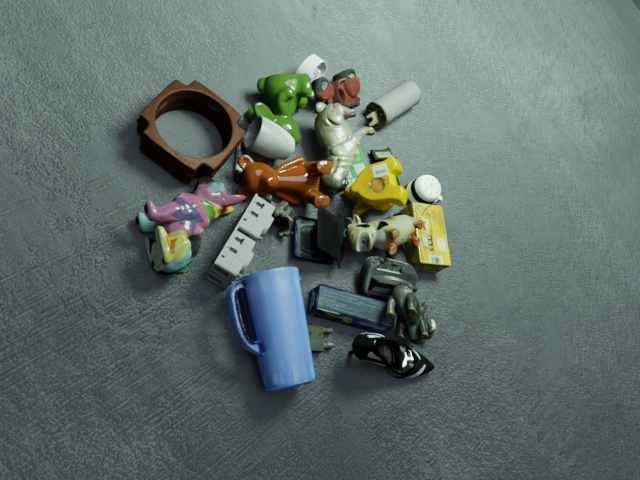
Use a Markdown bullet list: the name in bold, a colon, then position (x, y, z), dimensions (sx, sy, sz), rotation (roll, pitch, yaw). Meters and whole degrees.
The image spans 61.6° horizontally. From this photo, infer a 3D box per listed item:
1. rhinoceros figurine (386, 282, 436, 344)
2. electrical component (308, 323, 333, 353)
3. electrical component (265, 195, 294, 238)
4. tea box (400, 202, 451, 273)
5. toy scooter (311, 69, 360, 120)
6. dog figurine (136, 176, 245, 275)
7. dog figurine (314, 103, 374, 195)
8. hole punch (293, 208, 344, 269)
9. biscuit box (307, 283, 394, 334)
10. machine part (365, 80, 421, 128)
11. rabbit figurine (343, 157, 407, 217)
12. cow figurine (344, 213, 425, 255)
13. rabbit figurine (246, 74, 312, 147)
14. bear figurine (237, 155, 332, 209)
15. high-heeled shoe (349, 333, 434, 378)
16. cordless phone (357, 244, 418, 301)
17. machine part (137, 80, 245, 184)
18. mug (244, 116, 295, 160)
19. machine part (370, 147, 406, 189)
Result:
- **rhinoceros figurine**: position (0.212, 0.178, 1.251), dimensions (0.190, 0.073, 0.112), rotation (57, 28, -36)
- **electrical component**: position (-0.014, 0.217, 1.196), dimensions (0.094, 0.021, 0.063), rotation (6, 67, -22)
- **electrical component**: position (-0.091, -0.051, 1.227), dimensions (0.078, 0.102, 0.045), rotation (19, 56, 10)
- **tea box**: position (0.272, -0.006, 1.396), dimensions (0.098, 0.068, 0.169), rotation (8, 66, -24)
- **toy scooter**: position (0.056, -0.376, 1.434), dimensions (0.184, 0.075, 0.135), rotation (-33, 103, -45)
- **dog figurine**: position (-0.259, -0.036, 1.133), dimensions (0.219, 0.108, 0.191), rotation (-16, 77, -32)
- **dog figurine**: position (0.023, -0.225, 1.323), dimensions (0.172, 0.121, 0.190), rotation (33, 65, -5)
- **hole punch**: position (-0.003, -0.004, 1.264), dimensions (0.115, 0.092, 0.142), rotation (30, 52, -50)
- **biscuit box**: position (0.075, 0.161, 1.239), dimensions (0.202, 0.059, 0.063), rotation (18, 62, -18)
- **machine part**: position (0.208, -0.384, 1.512), dimensions (0.243, 0.079, 0.079), rotation (-38, 89, -31)
- **rabbit figurine**: position (0.146, -0.111, 1.341), dimensions (0.162, 0.173, 0.122), rotation (-24, 77, 14)
- **cow figurine**: position (0.144, -0.019, 1.302), dimensions (0.195, 0.127, 0.085), rotation (-17, 121, -37)
- **rabbit figurine**: position (-0.094, -0.315, 1.321), dimensions (0.159, 0.121, 0.170), rotation (-1, 85, -22)
- **bear figurine**: position (-0.086, -0.138, 1.243), dimensions (0.196, 0.132, 0.120), rotation (1, 101, -33)
- **high-heeled shoe**: position (0.178, 0.254, 1.201), dimensions (0.249, 0.145, 0.086), rotation (12, 66, -19)
- **cordless phone**: position (0.164, 0.057, 1.325), dimensions (0.146, 0.088, 0.184), rotation (12, 54, -19)
- **machine part**: position (-0.291, -0.242, 1.211), dimensions (0.201, 0.087, 0.201), rotation (37, 59, -10)
- **mug**: position (-0.120, -0.225, 1.273), dimensions (0.107, 0.109, 0.081), rotation (21, 40, -29)
- **machine part**: position (0.186, -0.187, 1.445), dimensions (0.084, 0.039, 0.139), rotation (-11, 69, -37)
